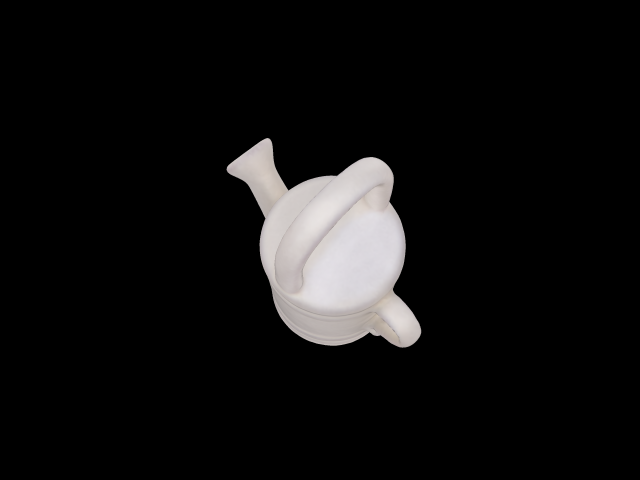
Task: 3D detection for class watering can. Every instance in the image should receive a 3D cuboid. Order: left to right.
[{"bbox_3d":[0.002,0.003,0.399,0.172,0.194,0.101,24,71,9],"label":"watering can"}]
